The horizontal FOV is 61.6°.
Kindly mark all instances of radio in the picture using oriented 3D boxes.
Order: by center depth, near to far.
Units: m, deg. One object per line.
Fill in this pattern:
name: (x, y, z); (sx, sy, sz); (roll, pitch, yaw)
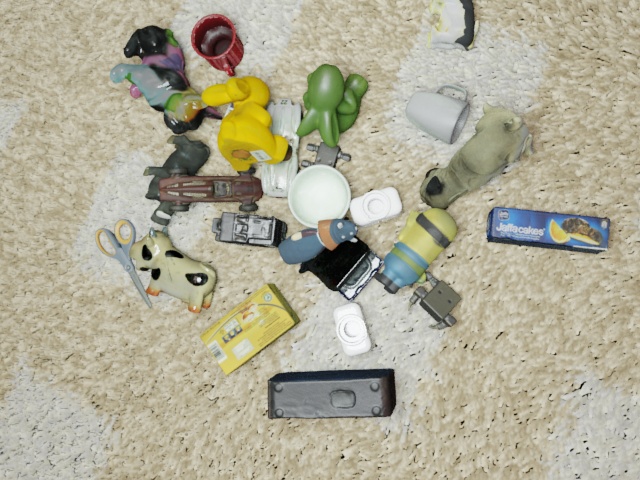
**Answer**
radio: (0.022, 0.279, 0.979); (0.230, 0.131, 0.073); (-5, 83, 8)

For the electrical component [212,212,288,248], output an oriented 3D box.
electrical component: (-0.137, -0.018, 1.038); (0.134, 0.115, 0.058); (5, 84, 8)

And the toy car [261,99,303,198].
toy car: (-0.076, -0.183, 1.071); (0.074, 0.056, 0.201); (3, 86, 10)

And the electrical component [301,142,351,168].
electrical component: (0.013, -0.160, 1.073); (0.094, 0.021, 0.063); (16, 88, 9)

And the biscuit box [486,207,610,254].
biscuit box: (0.410, -0.018, 0.977); (0.203, 0.062, 0.059); (6, 84, 10)

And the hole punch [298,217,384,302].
hole punch: (0.046, 0.042, 1.028); (0.142, 0.092, 0.116); (-51, 51, 4)

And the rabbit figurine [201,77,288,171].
rabbit figurine: (-0.145, -0.236, 1.007); (0.122, 0.162, 0.173); (-8, 63, 35)

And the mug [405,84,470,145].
mug: (0.223, -0.249, 1.019); (0.107, 0.080, 0.109); (25, 90, 19)

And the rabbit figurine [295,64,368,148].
rabbit figurine: (0.007, -0.260, 1.007); (0.121, 0.170, 0.159); (19, 88, 10)

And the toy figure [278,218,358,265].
toy figure: (-0.003, -0.003, 0.987); (0.154, 0.064, 0.058); (-24, 70, 17)

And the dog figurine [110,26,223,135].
dog figurine: (-0.290, -0.317, 1.083); (0.219, 0.108, 0.191); (25, 81, 13)

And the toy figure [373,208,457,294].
toy figure: (0.181, 0.022, 0.994); (0.180, 0.082, 0.089); (-50, 41, -6)

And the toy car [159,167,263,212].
toy car: (-0.210, -0.099, 1.052); (0.202, 0.053, 0.089); (-1, 95, -20)

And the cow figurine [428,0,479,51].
cow figurine: (0.262, -0.450, 1.035); (0.098, 0.068, 0.167); (8, 90, 4)

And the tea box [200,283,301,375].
tea box: (-0.134, 0.171, 1.044); (0.170, 0.068, 0.098); (-36, 81, 3)

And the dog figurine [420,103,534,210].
dog figurine: (0.269, -0.136, 0.960); (0.190, 0.172, 0.121); (-40, 70, -3)

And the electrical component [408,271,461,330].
electrical component: (0.216, 0.119, 1.009); (0.102, 0.045, 0.078); (39, 64, 7)

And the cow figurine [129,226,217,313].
cow figurine: (-0.296, 0.052, 1.073); (0.195, 0.085, 0.127); (22, 95, 13)

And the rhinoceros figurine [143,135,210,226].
rhinoceros figurine: (-0.294, -0.121, 1.097); (0.112, 0.073, 0.190); (29, 88, -1)
